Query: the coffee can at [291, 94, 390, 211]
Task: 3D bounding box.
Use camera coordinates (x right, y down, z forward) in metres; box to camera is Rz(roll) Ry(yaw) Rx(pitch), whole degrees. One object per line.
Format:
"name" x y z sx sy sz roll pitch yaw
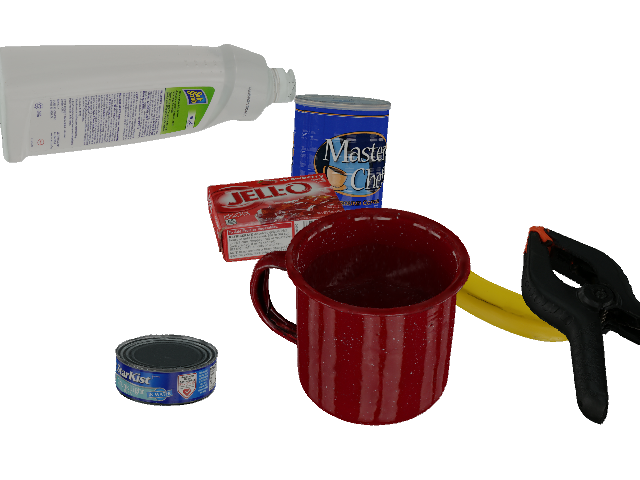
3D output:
"coffee can" 0.019 -0.082 1.149 0.103 0.140 0.103 4 12 -1

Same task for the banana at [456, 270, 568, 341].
"banana" 0.167 0.056 1.002 0.198 0.037 0.069 23 16 38

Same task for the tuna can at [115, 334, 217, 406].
"tuna can" -0.130 0.109 0.903 0.086 0.034 0.086 4 14 -1

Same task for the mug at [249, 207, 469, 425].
"mug" 0.017 0.039 0.560 0.117 0.081 0.093 11 36 16

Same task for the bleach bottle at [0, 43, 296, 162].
"bleach bottle" -0.146 -0.123 0.919 0.250 0.068 0.103 -5 -31 -17

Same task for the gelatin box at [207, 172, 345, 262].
"gelatin box" -0.031 -0.018 0.748 0.089 0.030 0.073 -6 27 -10

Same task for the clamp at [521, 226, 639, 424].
"clamp" 0.206 0.052 0.755 0.120 0.039 0.171 -3 45 -19
